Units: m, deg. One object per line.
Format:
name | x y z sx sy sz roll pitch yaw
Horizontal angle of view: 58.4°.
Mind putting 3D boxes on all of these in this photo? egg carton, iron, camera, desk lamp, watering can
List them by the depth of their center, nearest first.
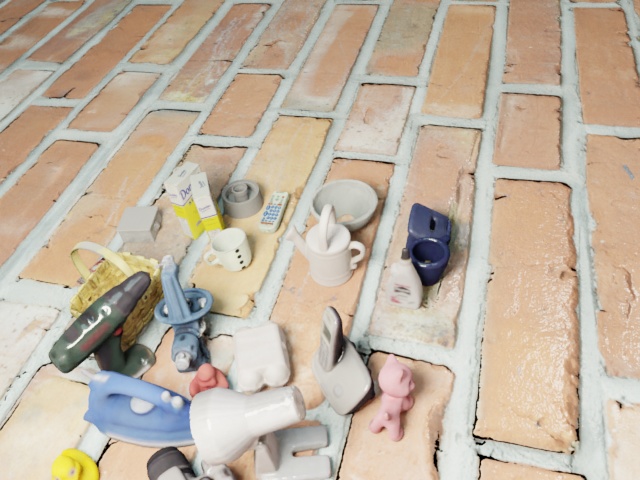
desk lamp | -0.093 0.319 0.955 0.203 0.214 0.118 -8 46 -1
camera | -0.227 0.406 0.967 0.143 0.101 0.136 -30 50 -20
iron | -0.316 0.299 1.054 0.257 0.142 0.119 8 47 14
egg carton | -0.116 0.233 1.144 0.107 0.069 0.150 -13 46 -5
watering can | 0.011 0.006 1.260 0.173 0.194 0.101 -8 46 0

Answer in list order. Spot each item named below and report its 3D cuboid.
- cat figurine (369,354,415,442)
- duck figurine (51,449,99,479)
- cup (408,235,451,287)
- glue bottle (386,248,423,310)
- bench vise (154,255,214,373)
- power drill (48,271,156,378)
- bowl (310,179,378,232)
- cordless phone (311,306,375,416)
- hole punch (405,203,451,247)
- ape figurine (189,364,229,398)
cat figurine | 0.132 0.278 1.034 0.067 0.118 0.128 11 49 18
duck figurine | -0.439 0.406 1.003 0.077 0.086 0.104 -23 48 -15
cup | 0.245 0.047 1.261 0.118 0.095 0.091 -38 53 -26
glue bottle | 0.175 0.076 1.187 0.078 0.173 0.037 7 47 14
bench vise | -0.265 0.146 1.141 0.121 0.220 0.207 -22 47 -14
power drill | -0.401 0.191 1.123 0.075 0.209 0.230 30 56 31
bowl | 0.060 -0.072 1.414 0.167 0.075 0.167 -3 46 4
cordless phone | 0.038 0.220 1.055 0.094 0.185 0.147 -25 48 -16
hole punch | 0.254 -0.026 1.333 0.101 0.091 0.109 6 47 13
ape figurine | -0.214 0.272 1.102 0.077 0.092 0.076 7 47 14
